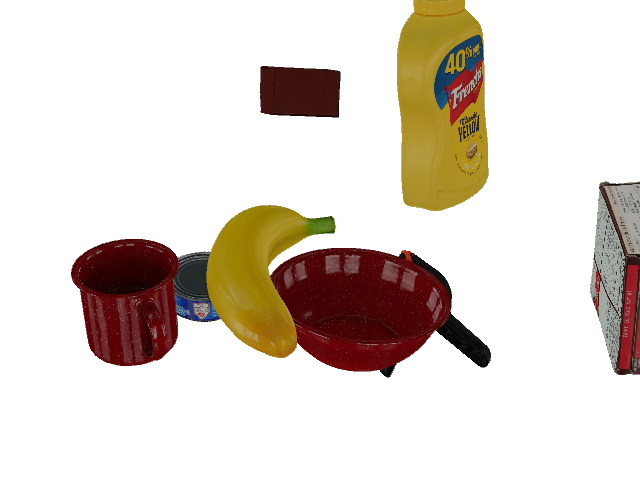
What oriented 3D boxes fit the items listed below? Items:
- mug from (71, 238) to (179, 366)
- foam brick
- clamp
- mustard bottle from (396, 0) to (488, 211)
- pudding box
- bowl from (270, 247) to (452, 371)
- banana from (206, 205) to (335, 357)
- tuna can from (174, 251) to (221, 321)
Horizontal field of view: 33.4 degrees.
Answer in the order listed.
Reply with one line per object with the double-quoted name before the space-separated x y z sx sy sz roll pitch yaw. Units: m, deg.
"mug" -0.163 0.062 0.939 0.093 0.081 0.117 -19 37 -28
"foam brick" -0.023 -0.162 1.162 0.078 0.051 0.053 0 11 -18
"clamp" 0.121 0.081 1.175 0.120 0.171 0.039 5 -43 -5
"mustard bottle" 0.100 -0.127 0.875 0.058 0.191 0.096 15 32 37
"pudding box" 0.208 0.022 0.710 0.039 0.090 0.113 0 28 4
"bowl" 0.032 0.068 0.944 0.162 0.055 0.162 4 28 -2
"banana" -0.036 0.015 0.652 0.070 0.037 0.197 -2 23 9
"tuna can" -0.128 0.051 1.176 0.086 0.034 0.086 2 36 -2
